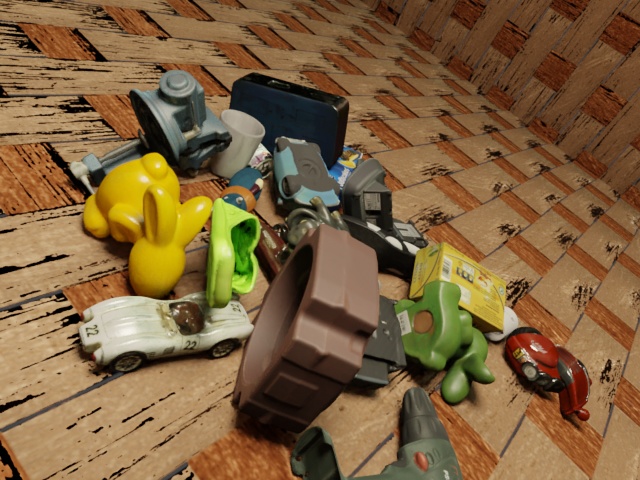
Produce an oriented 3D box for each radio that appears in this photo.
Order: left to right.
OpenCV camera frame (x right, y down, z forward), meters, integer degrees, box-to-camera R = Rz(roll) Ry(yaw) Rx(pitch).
[{"bbox_3d":[-0.063,-0.235,1.046,0.230,0.131,0.073,17,34,10],"label":"radio"}]

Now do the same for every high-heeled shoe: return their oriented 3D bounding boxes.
[{"bbox_3d":[0.124,0.009,0.978,0.249,0.086,0.145,41,31,3],"label":"high-heeled shoe"}]

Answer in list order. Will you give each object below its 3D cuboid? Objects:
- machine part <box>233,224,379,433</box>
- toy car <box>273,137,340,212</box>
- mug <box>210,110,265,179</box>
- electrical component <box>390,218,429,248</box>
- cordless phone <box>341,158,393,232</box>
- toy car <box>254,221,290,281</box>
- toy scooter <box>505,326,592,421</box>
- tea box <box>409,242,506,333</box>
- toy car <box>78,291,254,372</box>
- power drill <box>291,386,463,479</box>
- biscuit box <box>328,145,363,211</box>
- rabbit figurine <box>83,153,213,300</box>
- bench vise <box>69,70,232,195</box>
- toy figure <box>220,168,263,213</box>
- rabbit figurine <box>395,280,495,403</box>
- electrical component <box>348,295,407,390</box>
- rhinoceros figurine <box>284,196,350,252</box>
[{"bbox_3d":[-0.015,0.099,0.623,0.087,0.201,0.201,26,32,-15],"label":"machine part"},{"bbox_3d":[-0.042,-0.103,0.962,0.109,0.103,0.162,0,55,-37],"label":"toy car"},{"bbox_3d":[-0.158,-0.170,0.952,0.081,0.107,0.110,11,34,-31],"label":"mug"},{"bbox_3d":[0.144,-0.005,1.042,0.119,0.047,0.075,7,39,-36],"label":"electrical component"},{"bbox_3d":[0.085,-0.111,1.013,0.089,0.146,0.184,-5,49,6],"label":"cordless phone"},{"bbox_3d":[-0.059,0.035,0.814,0.089,0.053,0.202,-2,46,-38],"label":"toy car"},{"bbox_3d":[0.400,0.232,0.916,0.184,0.075,0.135,29,33,-13],"label":"toy scooter"},{"bbox_3d":[0.239,0.086,0.920,0.169,0.068,0.098,32,58,-27],"label":"tea box"},{"bbox_3d":[-0.172,0.100,0.623,0.201,0.056,0.074,1,44,-40],"label":"toy car"},{"bbox_3d":[0.073,0.260,0.606,0.207,0.086,0.232,21,36,-31],"label":"power drill"},{"bbox_3d":[0.036,-0.131,1.105,0.059,0.062,0.203,28,32,-4],"label":"biscuit box"},{"bbox_3d":[-0.207,-0.012,0.685,0.122,0.162,0.173,14,52,-47],"label":"rabbit figurine"},{"bbox_3d":[-0.253,-0.144,0.807,0.241,0.223,0.129,-34,85,-21],"label":"bench vise"},{"bbox_3d":[-0.131,-0.072,0.884,0.057,0.064,0.154,40,29,-15],"label":"toy figure"},{"bbox_3d":[0.209,0.157,0.821,0.170,0.121,0.159,27,33,-37],"label":"rabbit figurine"},{"bbox_3d":[0.057,0.135,0.739,0.115,0.058,0.134,17,52,-29],"label":"electrical component"},{"bbox_3d":[-0.002,-0.003,0.837,0.112,0.073,0.190,63,14,17],"label":"rhinoceros figurine"}]
